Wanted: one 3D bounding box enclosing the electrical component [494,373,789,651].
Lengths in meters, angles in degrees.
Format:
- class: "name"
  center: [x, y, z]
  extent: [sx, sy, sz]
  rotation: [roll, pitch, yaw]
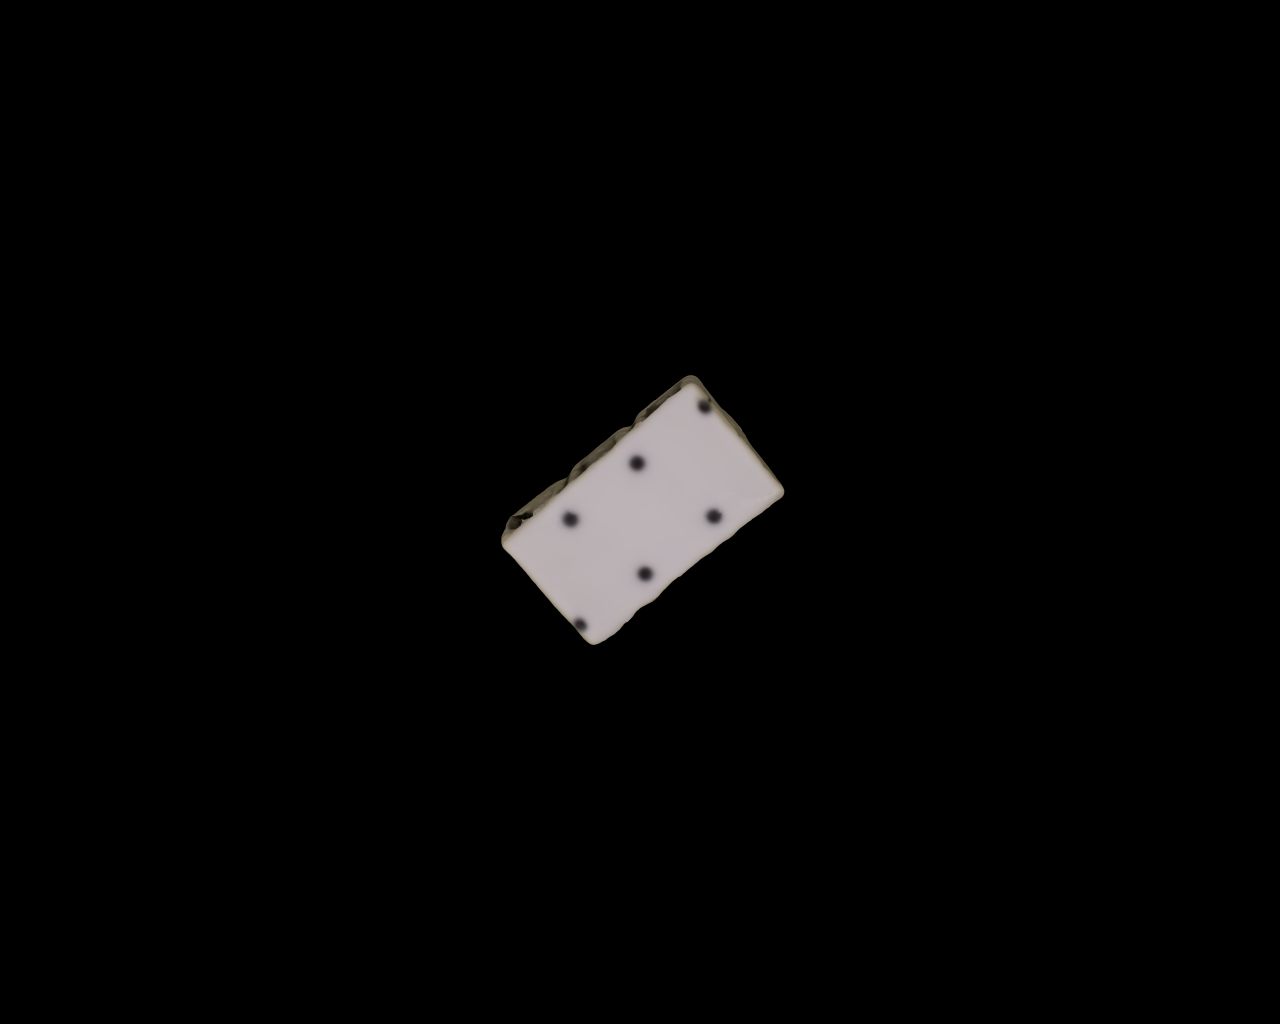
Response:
- class: "electrical component"
  center: [0.001, -0.003, 0.650]
  extent: [0.150, 0.089, 0.062]
  rotation: [-38, 9, 7]
